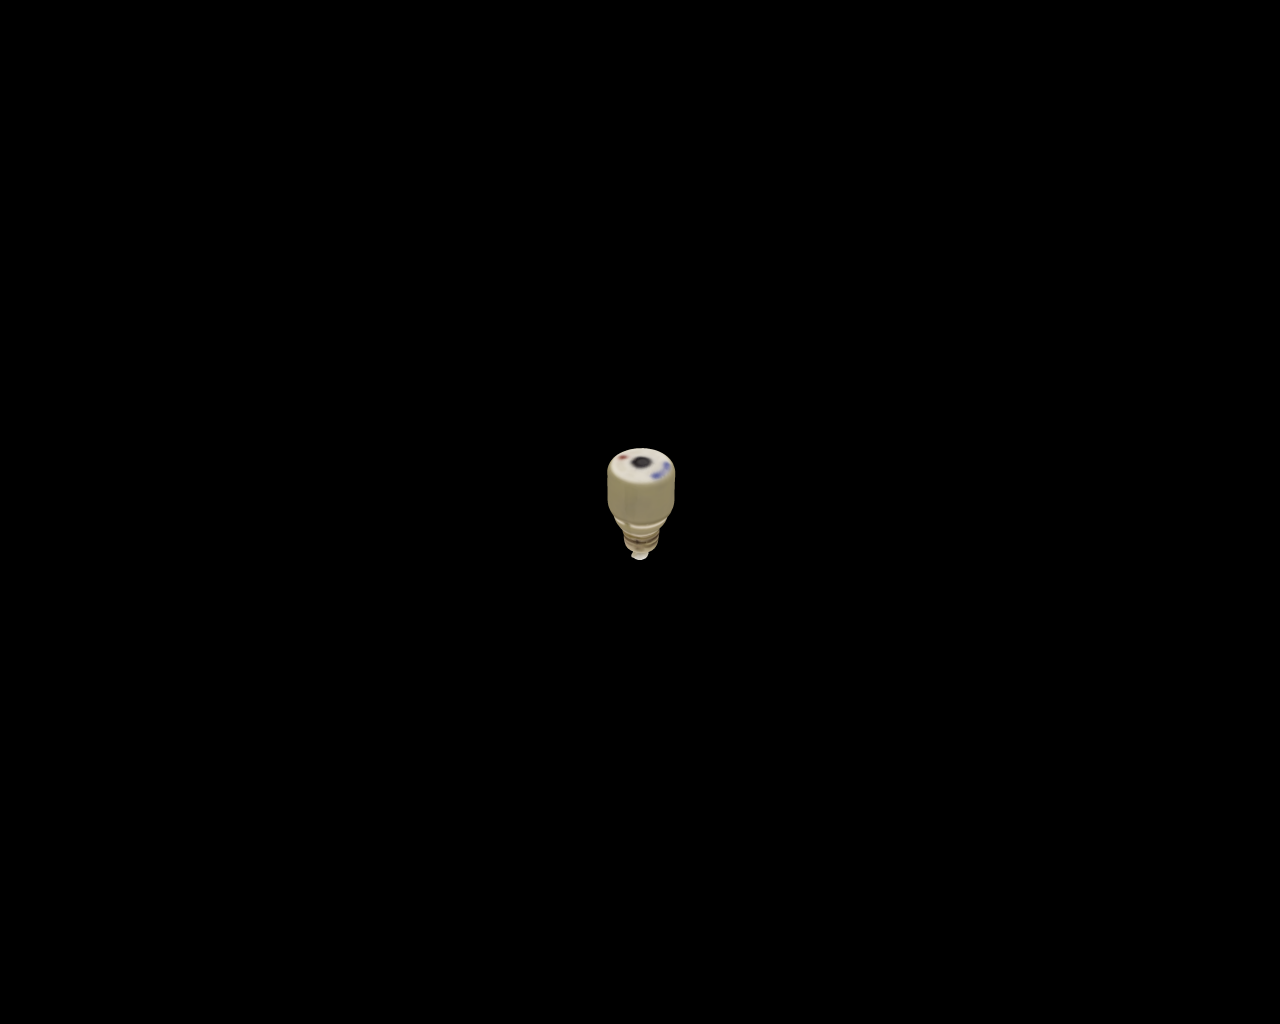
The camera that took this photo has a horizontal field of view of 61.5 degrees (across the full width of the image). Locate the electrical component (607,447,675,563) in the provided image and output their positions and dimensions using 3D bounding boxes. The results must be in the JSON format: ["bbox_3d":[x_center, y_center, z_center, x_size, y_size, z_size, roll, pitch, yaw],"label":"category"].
[{"bbox_3d":[0.001,-0.003,0.650,0.040,0.078,0.040,0,37,0],"label":"electrical component"}]
